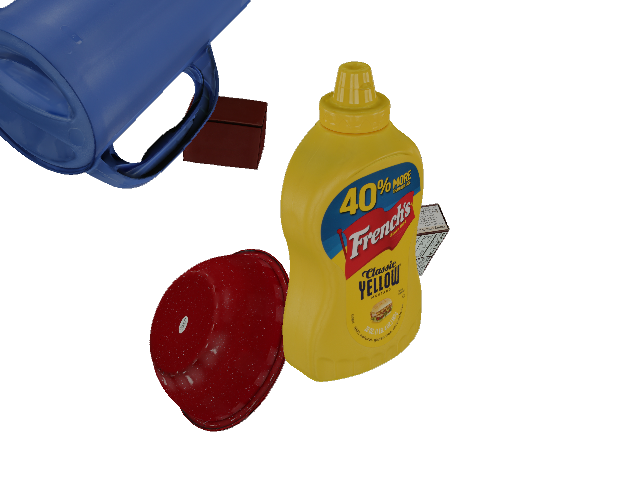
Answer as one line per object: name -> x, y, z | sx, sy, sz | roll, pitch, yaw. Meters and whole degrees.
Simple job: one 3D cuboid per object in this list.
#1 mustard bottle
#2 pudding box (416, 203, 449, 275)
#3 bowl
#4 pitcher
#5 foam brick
mustard bottle -> 0.020, -0.014, 0.644 | 0.096, 0.192, 0.058 | -21, 34, -32
pudding box -> 0.064, 0.007, 1.090 | 0.113, 0.039, 0.090 | -10, -31, -23
bowl -> -0.095, 0.076, 0.899 | 0.055, 0.162, 0.162 | 23, -15, -38
pitcher -> -0.151, -0.165, 0.857 | 0.145, 0.149, 0.242 | 20, 51, 27
foam brick -> -0.094, -0.109, 1.066 | 0.078, 0.051, 0.053 | 7, 34, 2
